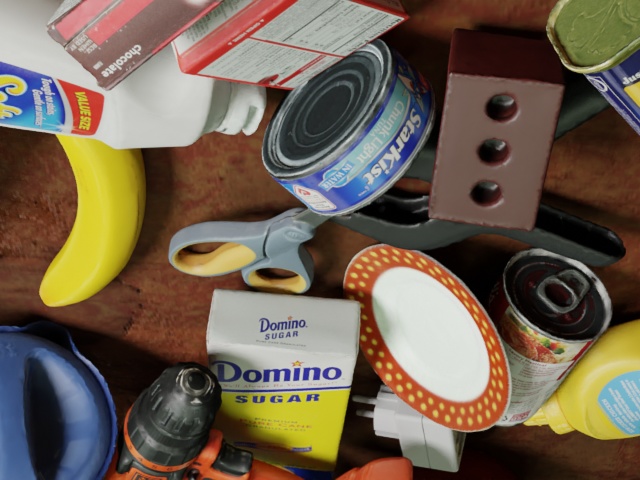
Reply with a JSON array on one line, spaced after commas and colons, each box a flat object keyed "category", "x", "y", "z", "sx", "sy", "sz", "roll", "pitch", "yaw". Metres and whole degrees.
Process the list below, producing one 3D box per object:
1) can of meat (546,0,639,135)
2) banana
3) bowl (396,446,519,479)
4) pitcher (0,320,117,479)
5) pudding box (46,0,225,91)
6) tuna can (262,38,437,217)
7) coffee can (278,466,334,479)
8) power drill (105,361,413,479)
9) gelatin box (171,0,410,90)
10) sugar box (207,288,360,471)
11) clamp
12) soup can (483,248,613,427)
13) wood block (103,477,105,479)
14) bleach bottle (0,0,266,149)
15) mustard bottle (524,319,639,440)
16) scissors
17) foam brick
[{"category": "can of meat", "x": 0.168, "y": -0.093, "z": 0.474, "sx": 0.102, "sy": 0.057, "sz": 0.083, "roll": -38, "pitch": 128, "yaw": 22}, {"category": "banana", "x": -0.131, "y": -0.022, "z": 0.603, "sx": 0.069, "sy": 0.037, "sz": 0.198, "roll": 18, "pitch": 138, "yaw": 8}, {"category": "bowl", "x": 0.096, "y": 0.205, "z": 0.831, "sx": 0.162, "sy": 0.055, "sz": 0.162, "roll": 2, "pitch": 139, "yaw": 1}, {"category": "pitcher", "x": -0.235, "y": 0.175, "z": 0.739, "sx": 0.149, "sy": 0.145, "sz": 0.243, "roll": -20, "pitch": 160, "yaw": -32}, {"category": "pudding box", "x": -0.051, "y": -0.120, "z": 0.423, "sx": 0.090, "sy": 0.113, "sz": 0.039, "roll": -29, "pitch": 119, "yaw": 32}, {"category": "tuna can", "x": 0.012, "y": -0.055, "z": 0.514, "sx": 0.086, "sy": 0.086, "sz": 0.033, "roll": -29, "pitch": 128, "yaw": 32}, {"category": "coffee can", "x": -0.042, "y": 0.229, "z": 0.802, "sx": 0.103, "sy": 0.140, "sz": 0.103, "roll": 2, "pitch": 139, "yaw": 1}, {"category": "power drill", "x": -0.039, "y": 0.147, "z": 0.692, "sx": 0.187, "sy": 0.057, "sz": 0.185, "roll": 21, "pitch": 147, "yaw": -10}, {"category": "gelatin box", "x": -0.014, "y": -0.100, "z": 0.477, "sx": 0.073, "sy": 0.030, "sz": 0.089, "roll": -28, "pitch": 167, "yaw": 31}, {"category": "sugar box", "x": -0.027, "y": 0.099, "z": 0.711, "sx": 0.093, "sy": 0.048, "sz": 0.176, "roll": 5, "pitch": 147, "yaw": 0}, {"category": "clamp", "x": 0.082, "y": -0.038, "z": 0.567, "sx": 0.171, "sy": 0.039, "sz": 0.120, "roll": 1, "pitch": 124, "yaw": 5}, {"category": "soup can", "x": 0.125, "y": 0.062, "z": 0.656, "sx": 0.068, "sy": 0.068, "sz": 0.102, "roll": 12, "pitch": 139, "yaw": -10}, {"category": "wood block", "x": -0.143, "y": 0.251, "z": 0.874, "sx": 0.091, "sy": 0.090, "sz": 0.206, "roll": 3, "pitch": 138, "yaw": -1}, {"category": "bleach bottle", "x": -0.137, "y": -0.088, "z": 0.468, "sx": 0.250, "sy": 0.068, "sz": 0.103, "roll": 10, "pitch": 156, "yaw": -28}, {"category": "mustard bottle", "x": 0.217, "y": 0.086, "z": 0.684, "sx": 0.192, "sy": 0.058, "sz": 0.096, "roll": -23, "pitch": 137, "yaw": 26}, {"category": "scissors", "x": -0.004, "y": 0.001, "z": 0.595, "sx": 0.202, "sy": 0.016, "sz": 0.096, "roll": -13, "pitch": 148, "yaw": 42}, {"category": "foam brick", "x": 0.083, "y": -0.052, "z": 0.504, "sx": 0.053, "sy": 0.051, "sz": 0.078, "roll": 8, "pitch": 122, "yaw": 6}]
